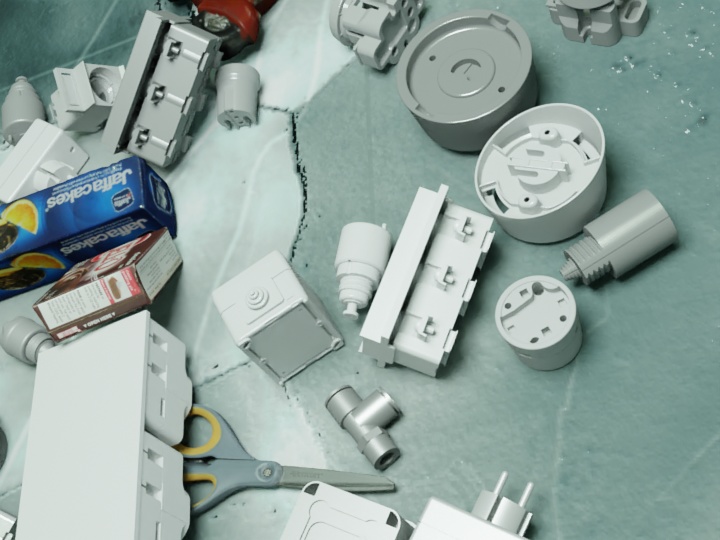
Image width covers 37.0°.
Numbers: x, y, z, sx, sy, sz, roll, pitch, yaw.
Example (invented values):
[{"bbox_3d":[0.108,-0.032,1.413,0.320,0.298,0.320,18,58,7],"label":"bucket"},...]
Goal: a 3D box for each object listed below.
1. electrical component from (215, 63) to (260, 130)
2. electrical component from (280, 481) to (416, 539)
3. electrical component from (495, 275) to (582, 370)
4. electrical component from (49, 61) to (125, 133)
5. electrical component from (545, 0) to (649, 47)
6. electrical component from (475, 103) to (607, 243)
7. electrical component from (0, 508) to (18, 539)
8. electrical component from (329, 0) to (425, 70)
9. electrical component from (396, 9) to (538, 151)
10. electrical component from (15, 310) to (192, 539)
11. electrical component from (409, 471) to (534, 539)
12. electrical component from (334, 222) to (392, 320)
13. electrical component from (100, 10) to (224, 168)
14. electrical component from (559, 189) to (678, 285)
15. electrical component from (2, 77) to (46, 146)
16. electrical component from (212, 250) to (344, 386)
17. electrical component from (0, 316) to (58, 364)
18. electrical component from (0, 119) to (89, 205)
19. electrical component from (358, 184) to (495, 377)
[{"bbox_3d":[-0.109,-0.153,0.949,0.040,0.040,0.046,-9,67,17],"label":"electrical component"},{"bbox_3d":[-0.015,0.206,0.708,0.078,0.057,0.113,15,70,28],"label":"electrical component"},{"bbox_3d":[0.126,0.039,0.748,0.055,0.047,0.055,-9,60,17],"label":"electrical component"},{"bbox_3d":[-0.247,-0.156,0.986,0.064,0.081,0.042,-28,75,38],"label":"electrical component"},{"bbox_3d":[0.187,-0.219,0.857,0.078,0.057,0.058,18,71,28],"label":"electrical component"},{"bbox_3d":[0.135,-0.071,0.793,0.099,0.064,0.099,-9,60,16],"label":"electrical component"},{"bbox_3d":[-0.308,0.229,0.803,0.063,0.078,0.121,27,73,1],"label":"electrical component"},{"bbox_3d":[0.011,-0.215,0.925,0.057,0.058,0.078,25,74,27],"label":"electrical component"},{"bbox_3d":[0.089,-0.145,0.854,0.108,0.060,0.108,-9,60,17],"label":"electrical component"},{"bbox_3d":[-0.186,0.137,0.793,0.105,0.060,0.186,-21,50,20],"label":"electrical component"},{"bbox_3d":[0.087,0.167,0.694,0.083,0.047,0.075,19,72,29],"label":"electrical component"},{"bbox_3d":[0.000,0.000,0.823,0.040,0.040,0.078,1,64,22],"label":"electrical component"},{"bbox_3d":[-0.169,-0.155,0.932,0.063,0.078,0.121,25,107,3],"label":"electrical component"},{"bbox_3d":[0.178,-0.017,0.760,0.081,0.043,0.043,-32,56,3],"label":"electrical component"},{"bbox_3d":[-0.324,-0.154,1.034,0.040,0.040,0.078,-21,57,10],"label":"electrical component"},{"bbox_3d":[-0.065,0.031,0.798,0.062,0.096,0.061,-34,56,1],"label":"electrical component"},{"bbox_3d":[-0.271,0.064,0.900,0.061,0.035,0.035,24,74,28],"label":"electrical component"},{"bbox_3d":[-0.281,-0.082,0.974,0.076,0.047,0.083,25,74,30],"label":"electrical component"},{"bbox_3d":[0.050,0.011,0.782,0.063,0.078,0.121,20,71,6],"label":"electrical component"}]
